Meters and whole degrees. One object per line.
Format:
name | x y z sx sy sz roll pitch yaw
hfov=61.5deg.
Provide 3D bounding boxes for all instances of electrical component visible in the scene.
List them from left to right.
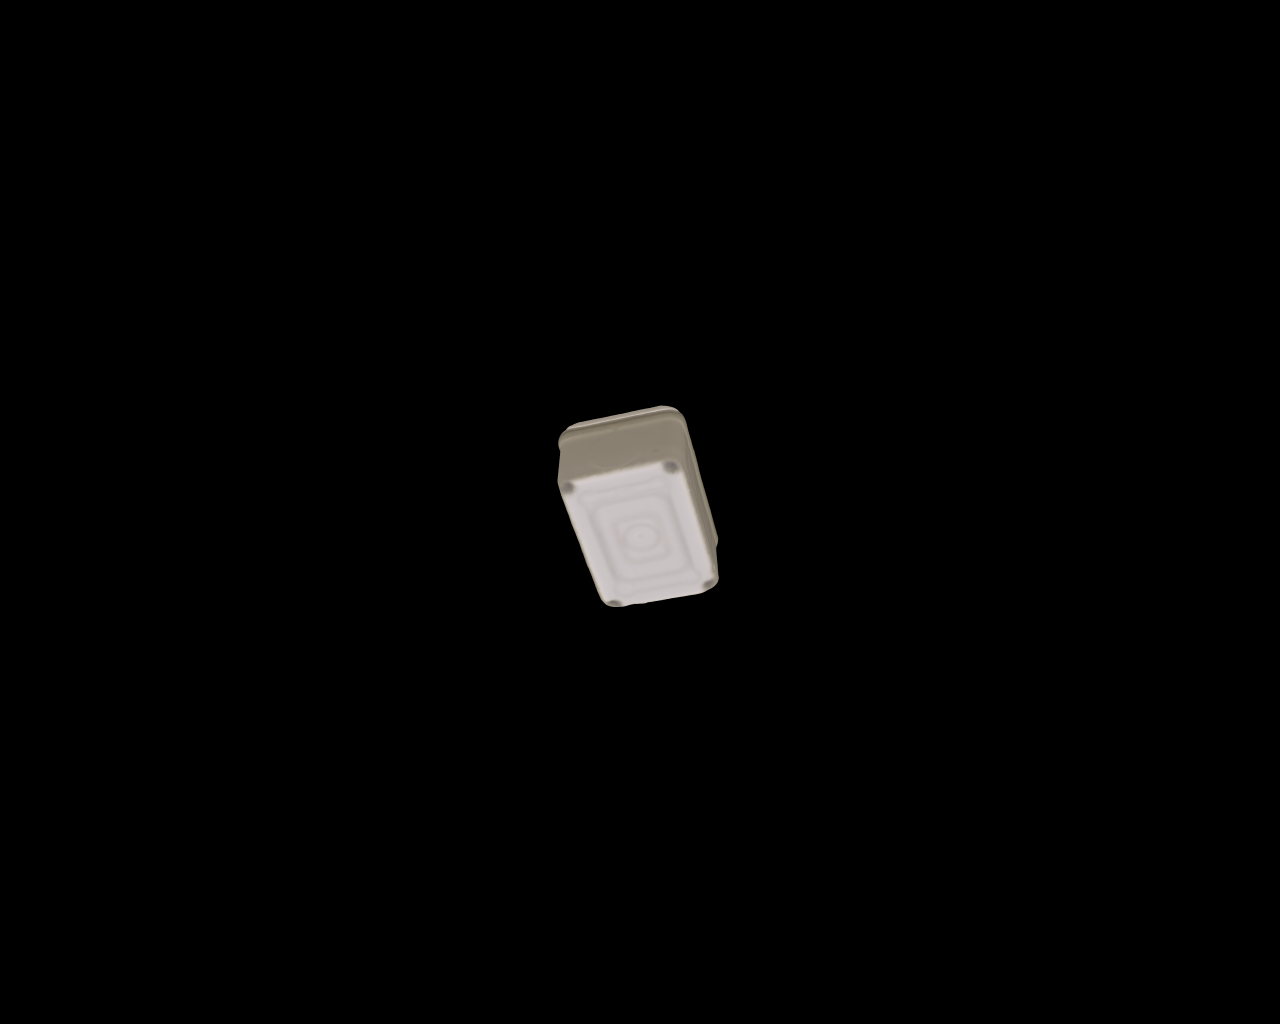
electrical component | 0.001 -0.003 0.650 0.078 0.113 0.057 -11 39 9
